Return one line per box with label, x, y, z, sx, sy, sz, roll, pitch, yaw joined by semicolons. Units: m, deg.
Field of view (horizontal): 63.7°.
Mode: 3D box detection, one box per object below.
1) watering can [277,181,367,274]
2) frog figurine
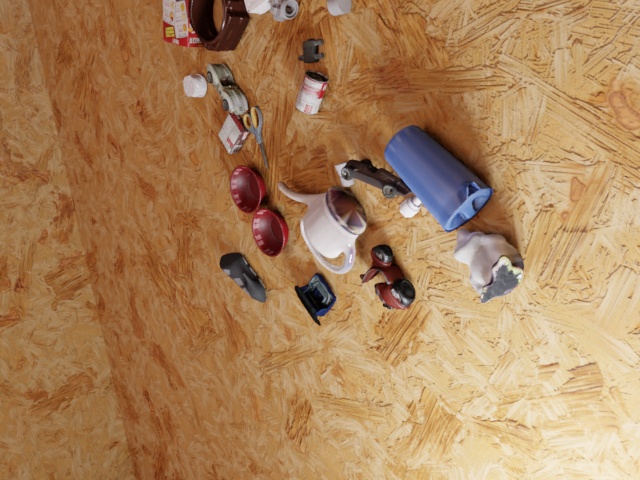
watering can;0.004;-0.073;1.451;0.105;0.351;0.220;-17;-21;-44
frog figurine;0.365;0.046;1.137;0.123;0.134;0.163;-9;33;-12
